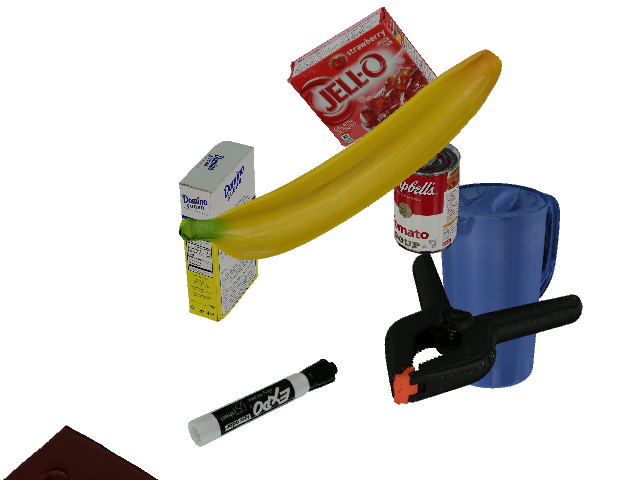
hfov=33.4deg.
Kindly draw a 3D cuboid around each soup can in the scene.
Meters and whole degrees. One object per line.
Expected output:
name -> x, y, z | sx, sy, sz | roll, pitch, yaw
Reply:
soup can -> 0.110, -0.046, 1.112 | 0.068, 0.102, 0.068 | -2, 36, 1

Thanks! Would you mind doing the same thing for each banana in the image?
banana -> 0.018, -0.038, 0.601 | 0.198, 0.037, 0.069 | -31, -12, -1

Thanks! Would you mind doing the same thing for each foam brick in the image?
foam brick -> -0.094, 0.127, 0.450 | 0.078, 0.051, 0.052 | 22, 45, 28

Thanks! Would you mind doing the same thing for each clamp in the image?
clamp -> 0.110, 0.074, 0.929 | 0.165, 0.036, 0.209 | 20, 34, 33

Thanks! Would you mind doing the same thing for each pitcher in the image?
pitcher -> 0.223, 0.054, 1.338 | 0.149, 0.243, 0.145 | 1, 21, 11

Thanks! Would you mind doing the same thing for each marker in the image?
marker -> -0.038, 0.113, 0.756 | 0.120, 0.020, 0.020 | -22, 12, -31

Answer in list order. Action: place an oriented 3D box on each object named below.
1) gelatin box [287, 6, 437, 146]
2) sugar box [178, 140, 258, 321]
gelatin box -> 0.032, -0.121, 0.800 | 0.089, 0.073, 0.030 | -27, 32, 26
sugar box -> -0.106, -0.009, 1.134 | 0.048, 0.176, 0.093 | 15, 40, 20
